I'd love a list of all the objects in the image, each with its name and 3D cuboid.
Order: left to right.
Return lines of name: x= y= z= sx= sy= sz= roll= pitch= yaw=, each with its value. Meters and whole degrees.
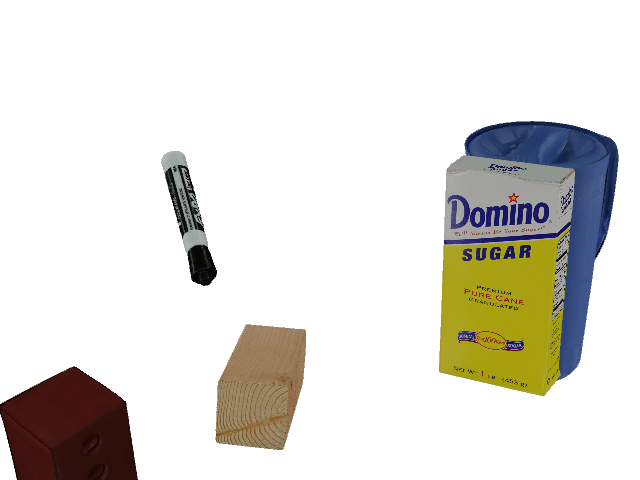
foam brick: x=-0.141 y=0.122 z=0.609 sx=0.051 sy=0.078 sz=0.052 roll=25 pitch=40 yaw=38
marker: x=-0.097 y=-0.017 z=0.786 sx=0.020 sy=0.121 sz=0.020 roll=-13 pitch=-36 yaw=-10
wood block: x=-0.076 y=0.192 z=1.435 sx=0.091 sy=0.090 sz=0.206 roll=5 pitch=16 yaw=4
sugar box: x=0.144 y=0.027 z=0.836 sx=0.093 sy=0.176 sz=0.048 roll=9 pitch=24 yaw=27
pitcher: x=0.214 y=0.010 z=1.044 sx=0.149 sy=0.243 sz=0.145 roll=2 pitch=26 yaw=9
